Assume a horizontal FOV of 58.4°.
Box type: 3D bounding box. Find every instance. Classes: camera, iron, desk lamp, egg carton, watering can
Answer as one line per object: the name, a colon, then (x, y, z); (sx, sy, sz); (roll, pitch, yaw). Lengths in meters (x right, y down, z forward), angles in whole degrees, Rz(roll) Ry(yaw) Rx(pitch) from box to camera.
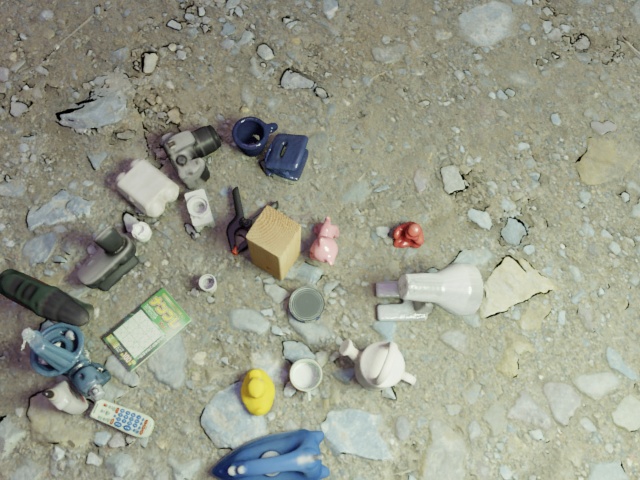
camera: (-0.313, -0.225, 1.437); (0.137, 0.101, 0.143); (-30, 76, -12)
iron: (-0.109, 0.473, 1.205); (0.258, 0.141, 0.118); (-8, 73, -6)
desk lamp: (0.242, 0.123, 1.300); (0.203, 0.213, 0.118); (-2, 72, -4)
egg carton: (-0.428, -0.129, 1.415); (0.150, 0.069, 0.107); (37, 74, 8)
watering can: (0.127, 0.274, 1.256); (0.173, 0.194, 0.101); (4, 72, -2)

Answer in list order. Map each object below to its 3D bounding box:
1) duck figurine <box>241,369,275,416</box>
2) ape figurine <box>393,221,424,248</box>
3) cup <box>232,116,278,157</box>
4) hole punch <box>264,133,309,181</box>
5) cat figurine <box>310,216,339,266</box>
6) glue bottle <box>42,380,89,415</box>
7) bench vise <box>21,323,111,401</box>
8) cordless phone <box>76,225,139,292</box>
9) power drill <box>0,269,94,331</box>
duck figurine: (-0.140, 0.338, 1.276); (0.077, 0.086, 0.104); (-6, 73, -5)
ape figurine: (0.223, -0.016, 1.408); (0.077, 0.092, 0.076); (38, 74, 9)
cup: (-0.162, -0.258, 1.460); (0.118, 0.095, 0.091); (-22, 75, -10)
hole punch: (-0.086, -0.215, 1.453); (0.101, 0.091, 0.109); (17, 72, 2)
cat figurine: (0.013, 0.005, 1.374); (0.067, 0.118, 0.128); (8, 72, -1)
glue bottle: (-0.545, 0.330, 1.208); (0.037, 0.173, 0.078); (-39, 78, -14)
bench vise: (-0.531, 0.245, 1.211); (0.207, 0.220, 0.121); (26, 73, 5)
cordless phone: (-0.499, 0.033, 1.299); (0.094, 0.185, 0.148); (38, 74, 9)
power drill: (-0.575, 0.141, 1.247); (0.229, 0.208, 0.076); (24, 73, 4)
